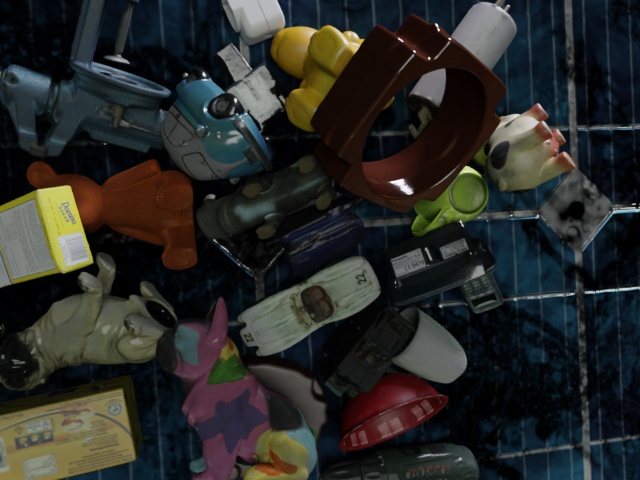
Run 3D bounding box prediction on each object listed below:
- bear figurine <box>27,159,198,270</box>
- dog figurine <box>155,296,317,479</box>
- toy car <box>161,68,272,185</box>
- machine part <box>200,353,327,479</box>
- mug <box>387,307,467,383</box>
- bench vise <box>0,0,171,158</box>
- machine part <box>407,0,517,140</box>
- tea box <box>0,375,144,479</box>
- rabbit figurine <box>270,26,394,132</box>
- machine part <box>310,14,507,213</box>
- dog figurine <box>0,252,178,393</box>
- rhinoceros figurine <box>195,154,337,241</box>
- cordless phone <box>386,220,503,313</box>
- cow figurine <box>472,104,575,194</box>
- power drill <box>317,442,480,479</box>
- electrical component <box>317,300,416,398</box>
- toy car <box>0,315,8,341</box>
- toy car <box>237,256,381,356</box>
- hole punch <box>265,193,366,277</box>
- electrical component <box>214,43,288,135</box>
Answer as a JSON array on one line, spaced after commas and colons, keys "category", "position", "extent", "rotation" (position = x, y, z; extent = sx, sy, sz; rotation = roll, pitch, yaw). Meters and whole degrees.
[{"category": "bear figurine", "position": [-0.254, -0.036, 0.658], "extent": [0.196, 0.132, 0.120], "rotation": [-2, 117, -16]}, {"category": "dog figurine", "position": [-0.098, 0.177, 0.650], "extent": [0.192, 0.108, 0.219], "rotation": [-1, 85, -9]}, {"category": "toy car", "position": [-0.139, -0.128, 0.651], "extent": [0.103, 0.109, 0.162], "rotation": [-40, 58, -8]}, {"category": "machine part", "position": [-0.075, 0.244, 0.733], "extent": [0.179, 0.056, 0.179], "rotation": [0, 91, -11]}, {"category": "mug", "position": [0.147, 0.165, 0.763], "extent": [0.107, 0.081, 0.109], "rotation": [31, 111, -14]}, {"category": "bench vise", "position": [-0.273, -0.213, 0.642], "extent": [0.223, 0.129, 0.240], "rotation": [16, 106, -18]}, {"category": "machine part", "position": [0.200, -0.243, 0.760], "extent": [0.079, 0.079, 0.243], "rotation": [35, 85, -9]}, {"category": "tea box", "position": [-0.321, 0.242, 0.682], "extent": [0.170, 0.068, 0.098], "rotation": [-9, 93, -11]}, {"category": "rabbit figurine", "position": [0.011, -0.229, 0.697], "extent": [0.162, 0.173, 0.121], "rotation": [-17, 135, -36]}, {"category": "machine part", "position": [0.104, -0.142, 0.641], "extent": [0.201, 0.087, 0.201], "rotation": [15, 120, -45]}, {"category": "dog figurine", "position": [-0.290, 0.137, 0.681], "extent": [0.172, 0.121, 0.190], "rotation": [42, 98, -6]}, {"category": "rhinoceros figurine", "position": [-0.072, -0.056, 0.695], "extent": [0.190, 0.112, 0.073], "rotation": [-25, 113, 5]}, {"category": "cordless phone", "position": [0.179, 0.067, 0.752], "extent": [0.147, 0.184, 0.089], "rotation": [-23, 52, 15]}, {"category": "cow figurine", "position": [0.258, -0.119, 0.726], "extent": [0.127, 0.195, 0.085], "rotation": [-32, 105, 27]}, {"category": "power drill", "position": [0.121, 0.395, 0.768], "extent": [0.232, 0.086, 0.207], "rotation": [-10, 86, -13]}, {"category": "electrical component", "position": [0.055, 0.145, 0.725], "extent": [0.058, 0.115, 0.134], "rotation": [41, 83, -7]}, {"category": "toy car", "position": [-0.444, 0.177, 0.646], "extent": [0.053, 0.089, 0.202], "rotation": [25, 86, -6]}, {"category": "toy car", "position": [-0.016, 0.089, 0.730], "extent": [0.202, 0.056, 0.073], "rotation": [-27, 97, 1]}, {"category": "hole punch", "position": [-0.001, -0.002, 0.715], "extent": [0.142, 0.116, 0.092], "rotation": [-24, 104, -8]}, {"category": "electrical component", "position": [-0.096, -0.200, 0.721], "extent": [0.075, 0.048, 0.119], "rotation": [-41, 98, -8]}]
